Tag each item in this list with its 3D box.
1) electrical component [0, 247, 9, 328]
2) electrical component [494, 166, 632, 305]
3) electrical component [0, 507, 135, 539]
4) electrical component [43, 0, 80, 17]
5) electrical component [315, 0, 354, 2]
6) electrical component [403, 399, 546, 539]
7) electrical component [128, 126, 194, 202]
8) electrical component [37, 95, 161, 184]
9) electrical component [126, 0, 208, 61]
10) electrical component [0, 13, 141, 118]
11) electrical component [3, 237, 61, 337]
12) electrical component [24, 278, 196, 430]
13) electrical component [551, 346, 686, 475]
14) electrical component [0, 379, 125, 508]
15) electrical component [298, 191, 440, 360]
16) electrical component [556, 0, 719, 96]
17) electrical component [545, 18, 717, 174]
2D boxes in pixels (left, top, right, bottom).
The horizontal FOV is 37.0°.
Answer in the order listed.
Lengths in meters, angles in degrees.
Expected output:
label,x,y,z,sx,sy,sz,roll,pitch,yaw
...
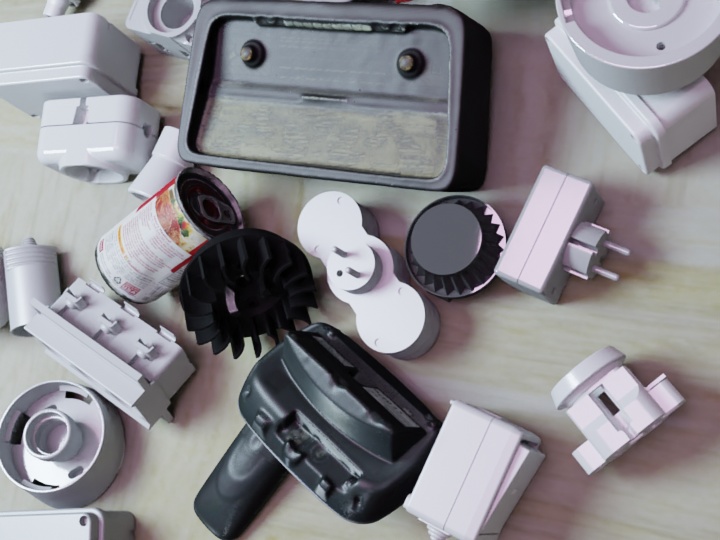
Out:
label,x,y,z,sx,sy,sz,roll,pitch,yaw
electrical component,-0.334,0.015,0.908,0.051,0.080,0.080,-5,76,26
electrical component,0.148,-0.017,0.740,0.076,0.047,0.083,24,87,25
electrical component,-0.237,0.225,0.832,0.113,0.057,0.078,-7,75,20
electrical component,-0.265,-0.254,0.963,0.043,0.043,0.062,18,86,24
electrical component,-0.010,-0.259,0.837,0.100,0.048,0.099,-12,115,19
electrical component,0.077,0.144,0.722,0.061,0.062,0.096,23,87,25
electrical component,-0.156,-0.084,0.882,0.044,0.044,0.065,20,80,25
electrical component,-0.220,-0.108,0.905,0.095,0.054,0.059,0,78,22
electrical component,-0.122,-0.251,0.895,0.089,0.062,0.150,20,86,24
electrical component,-0.254,-0.172,0.920,0.113,0.078,0.057,-1,75,22
electrical component,-0.275,0.012,0.905,0.043,0.043,0.081,-17,72,18
electrical component,-0.195,0.062,0.848,0.121,0.078,0.063,30,68,25
electrical component,0.163,0.087,0.704,0.078,0.058,0.057,-41,69,8
electrical component,-0.239,0.138,0.863,0.099,0.064,0.099,-3,69,9
electrical component,0.000,0.000,0.780,0.052,0.074,0.138,-38,67,10
electrical component,0.179,-0.161,0.669,0.108,0.060,0.108,-5,73,16
electrical component,0.184,-0.130,0.735,0.057,0.078,0.113,-37,67,7
